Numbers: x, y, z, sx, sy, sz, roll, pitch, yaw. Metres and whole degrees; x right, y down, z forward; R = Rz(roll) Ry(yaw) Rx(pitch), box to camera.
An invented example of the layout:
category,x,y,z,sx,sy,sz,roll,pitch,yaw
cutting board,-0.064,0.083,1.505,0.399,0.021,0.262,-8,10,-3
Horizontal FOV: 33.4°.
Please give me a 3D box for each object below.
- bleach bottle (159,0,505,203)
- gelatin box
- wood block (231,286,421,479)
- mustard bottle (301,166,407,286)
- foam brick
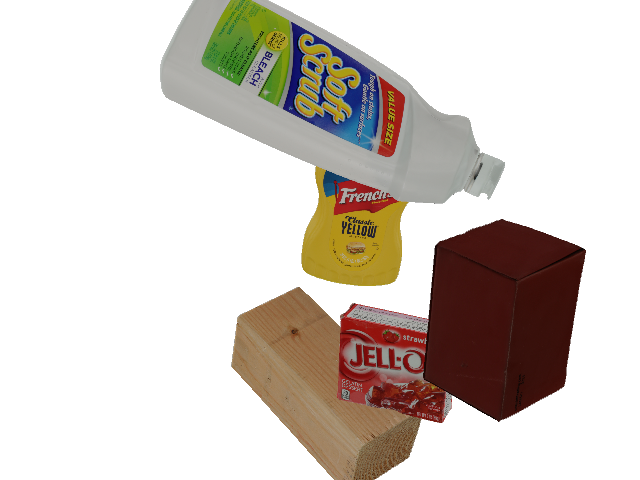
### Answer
category,x,y,z,sx,sy,sz,roll,pitch,yaw
bleach bottle,0.016,-0.100,0.774,0.251,0.102,0.068,24,-19,5
gelatin box,0.058,0.094,0.820,0.089,0.073,0.030,11,23,20
wood block,0.004,0.157,1.146,0.090,0.090,0.206,-25,53,-32
mustard bottle,0.041,-0.052,1.000,0.096,0.192,0.058,8,28,-3
foam brick,0.087,0.037,0.515,0.052,0.078,0.051,-18,32,-38
